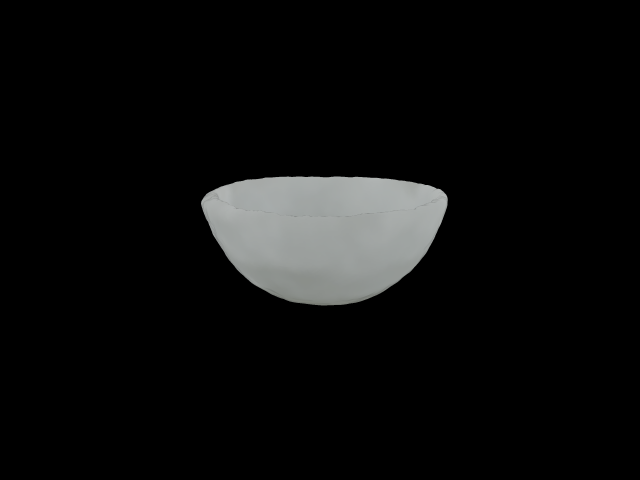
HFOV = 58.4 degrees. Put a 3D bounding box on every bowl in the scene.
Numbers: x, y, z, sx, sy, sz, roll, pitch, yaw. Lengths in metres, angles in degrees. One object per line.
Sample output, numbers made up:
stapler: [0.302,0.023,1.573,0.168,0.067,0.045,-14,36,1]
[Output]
bowl: [0.004,0.001,0.400,0.167,0.075,0.167,0,14,0]
